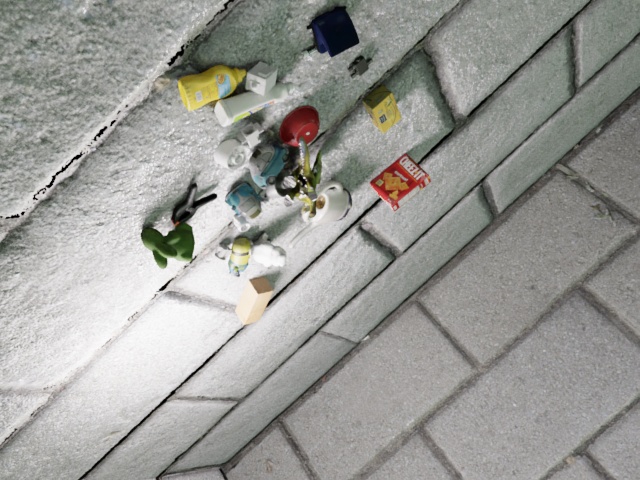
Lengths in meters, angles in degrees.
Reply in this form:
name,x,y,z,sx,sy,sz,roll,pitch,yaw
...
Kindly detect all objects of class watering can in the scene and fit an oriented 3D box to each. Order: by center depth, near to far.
name,x,y,z,sx,sy,sz,roll,pitch,yaw
watering can,0.006,-0.107,2.134,0.225,0.105,0.341,-5,134,-47

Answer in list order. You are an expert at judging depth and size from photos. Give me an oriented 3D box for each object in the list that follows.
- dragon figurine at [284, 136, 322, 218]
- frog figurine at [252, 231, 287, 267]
name,x,y,z,sx,sy,sz,roll,pitch,yaw
dragon figurine,-0.042,-0.240,1.858,0.248,0.122,0.400,-71,170,-51
frog figurine,-0.203,0.060,2.065,0.124,0.162,0.134,-21,145,-26
